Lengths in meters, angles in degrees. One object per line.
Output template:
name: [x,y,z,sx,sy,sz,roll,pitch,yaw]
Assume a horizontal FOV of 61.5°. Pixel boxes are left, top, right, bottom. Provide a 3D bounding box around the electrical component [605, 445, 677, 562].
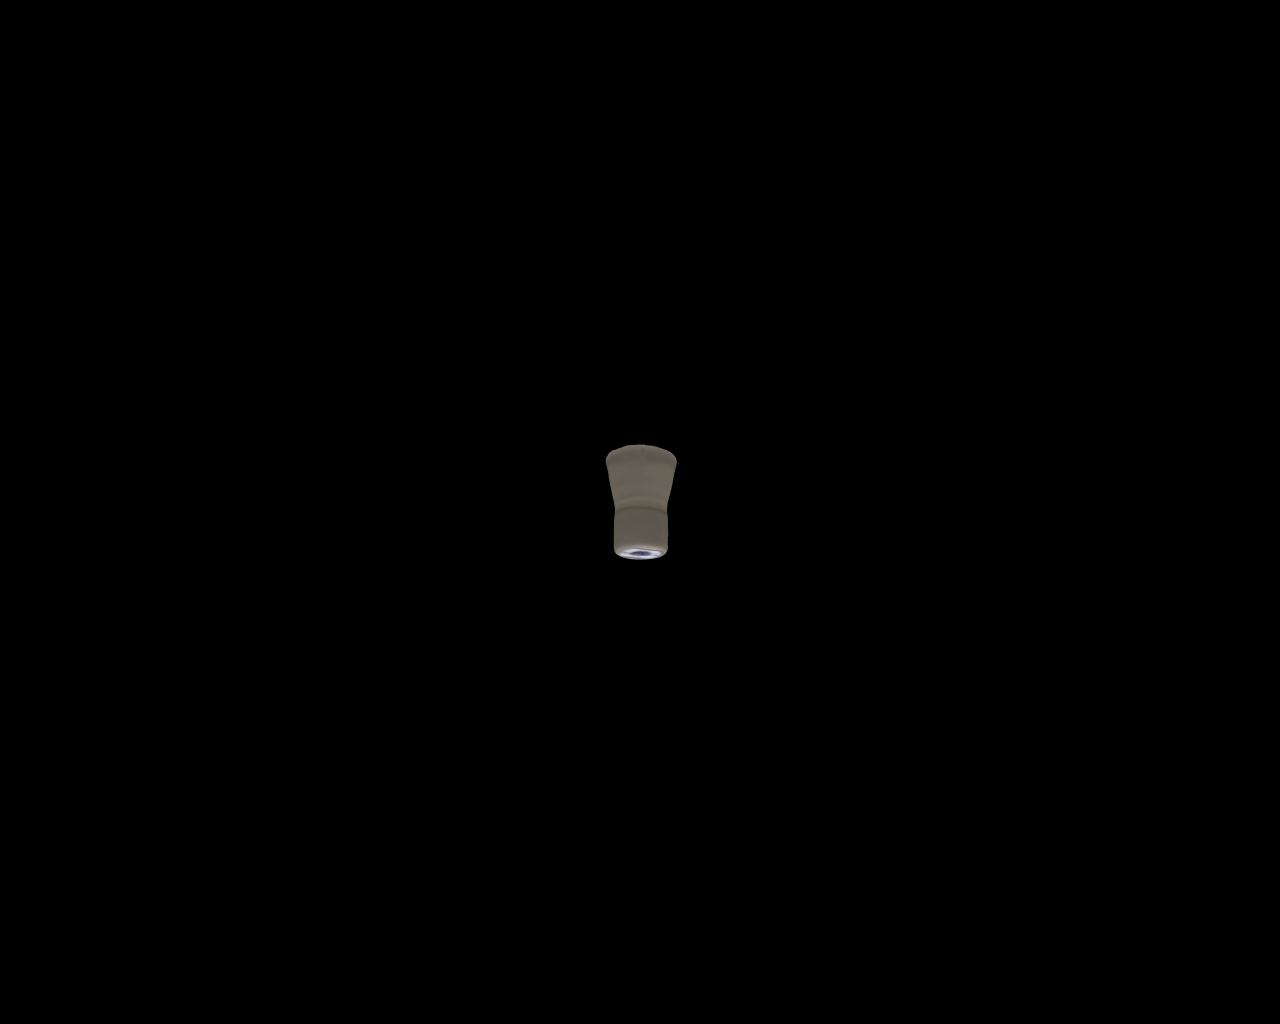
electrical component: [0.001,-0.003,0.650,0.044,0.065,0.044,0,-18,0]
